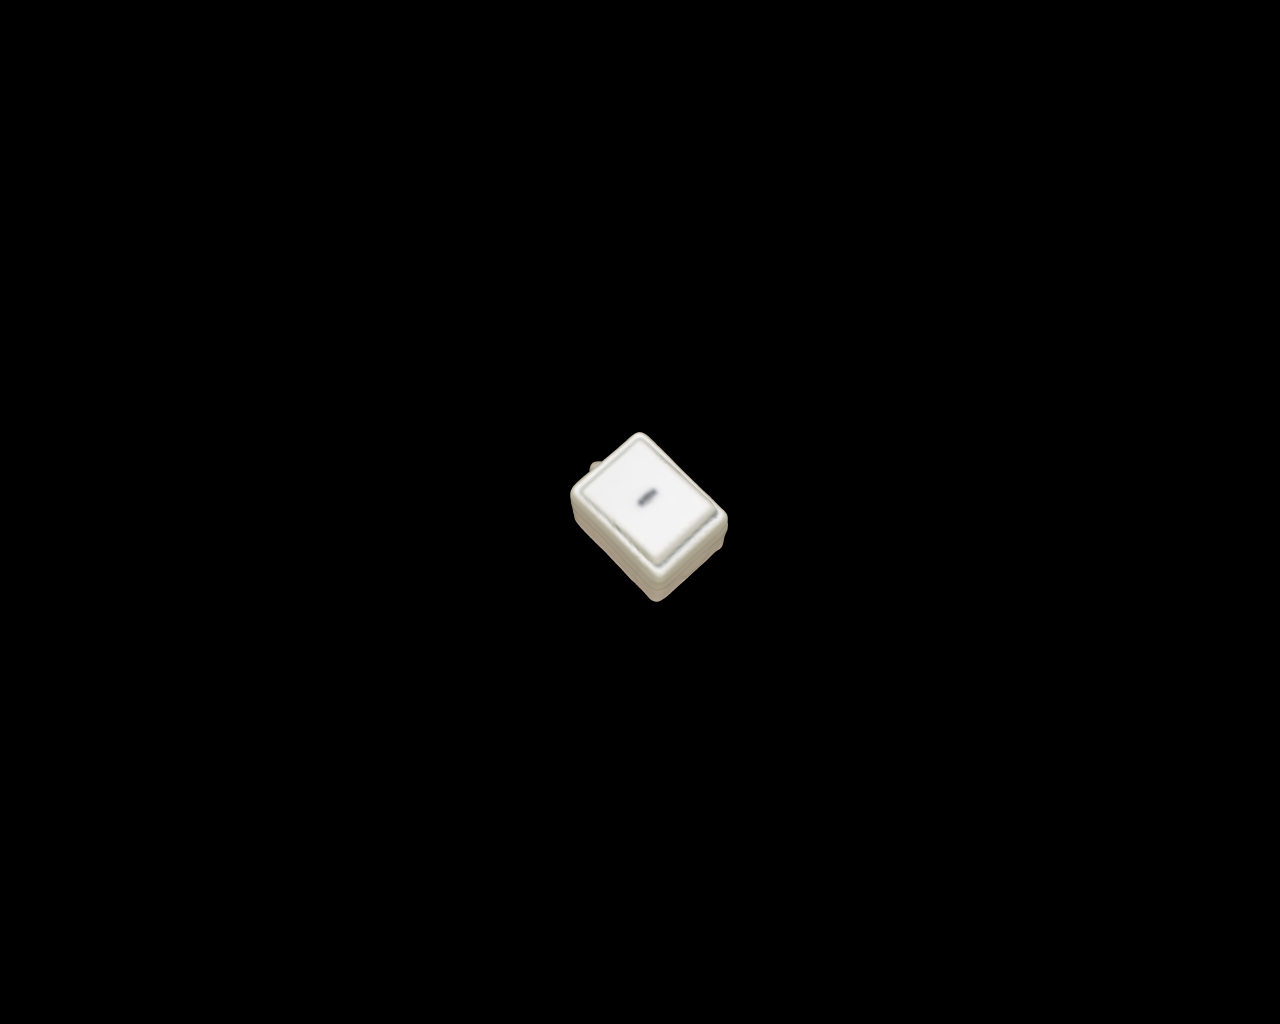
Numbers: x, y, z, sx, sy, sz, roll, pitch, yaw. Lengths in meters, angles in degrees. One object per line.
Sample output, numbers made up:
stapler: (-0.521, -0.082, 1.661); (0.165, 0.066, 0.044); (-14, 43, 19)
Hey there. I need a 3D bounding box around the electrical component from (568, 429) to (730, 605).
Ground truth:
electrical component: (0.001, -0.003, 0.650); (0.062, 0.096, 0.061); (-41, -15, -14)
